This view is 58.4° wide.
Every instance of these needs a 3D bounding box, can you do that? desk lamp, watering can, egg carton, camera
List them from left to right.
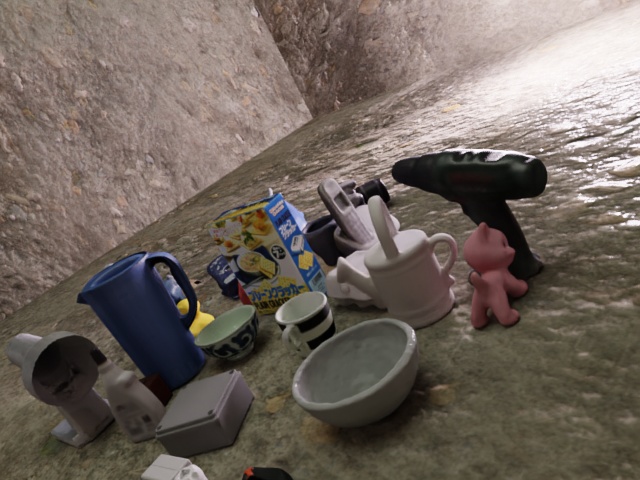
[{"bbox_3d":[-0.454,0.255,1.007,0.202,0.214,0.118,-10,25,44],"label":"desk lamp"},{"bbox_3d":[0.095,-0.097,1.367,0.137,0.101,0.143,-28,17,1],"label":"camera"},{"bbox_3d":[0.079,0.068,0.977,0.107,0.069,0.149,-39,21,-33],"label":"egg carton"},{"bbox_3d":[0.107,0.029,0.836,0.173,0.194,0.100,-29,18,-4],"label":"watering can"}]

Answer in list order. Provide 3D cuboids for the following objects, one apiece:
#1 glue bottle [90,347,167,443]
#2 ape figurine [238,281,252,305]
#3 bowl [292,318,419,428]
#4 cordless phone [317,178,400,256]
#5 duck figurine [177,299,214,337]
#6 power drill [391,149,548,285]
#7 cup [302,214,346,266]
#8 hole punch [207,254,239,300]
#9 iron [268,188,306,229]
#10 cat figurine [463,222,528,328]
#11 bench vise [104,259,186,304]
[{"bbox_3d":[-0.307,0.238,0.900,0.078,0.173,0.037,-22,19,19],"label":"glue bottle"},{"bbox_3d":[-0.144,0.092,1.208,0.076,0.092,0.078,-21,19,21],"label":"ape figurine"},{"bbox_3d":[0.054,0.174,0.704,0.167,0.075,0.167,-25,18,9],"label":"bowl"},{"bbox_3d":[0.073,-0.056,1.143,0.094,0.185,0.148,-15,22,36],"label":"cordless phone"},{"bbox_3d":[-0.270,0.167,1.194,0.077,0.086,0.104,-21,19,20],"label":"duck figurine"},{"bbox_3d":[0.225,-0.039,0.826,0.228,0.209,0.076,-7,27,48],"label":"power drill"},{"bbox_3d":[0.011,0.004,1.217,0.092,0.095,0.117,-34,18,-19],"label":"cup"},{"bbox_3d":[-0.193,0.073,1.334,0.109,0.091,0.100,-36,19,-24],"label":"hole punch"},{"bbox_3d":[-0.122,-0.033,1.445,0.118,0.142,0.258,-22,18,18],"label":"iron"},{"bbox_3d":[0.224,0.036,0.767,0.067,0.118,0.128,-15,21,35],"label":"cat figurine"},{"bbox_3d":[-0.389,0.124,1.270,0.121,0.220,0.207,-27,18,5],"label":"bench vise"}]
